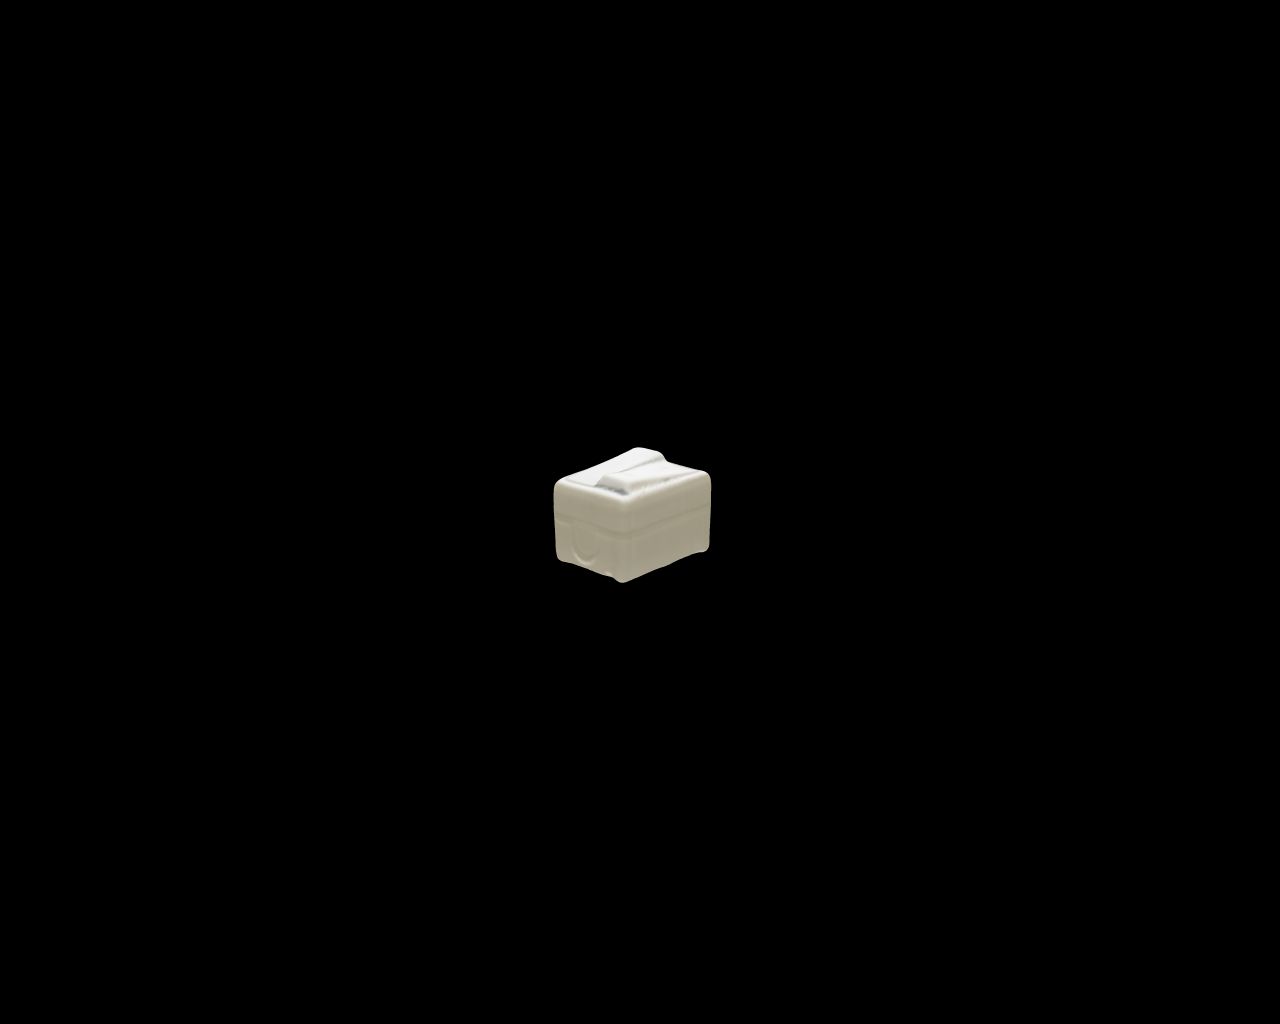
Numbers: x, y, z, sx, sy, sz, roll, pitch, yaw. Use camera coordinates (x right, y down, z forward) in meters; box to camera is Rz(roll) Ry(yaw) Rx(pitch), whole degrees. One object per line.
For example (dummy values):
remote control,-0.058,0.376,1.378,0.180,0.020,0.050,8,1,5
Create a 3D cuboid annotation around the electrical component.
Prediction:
electrical component,0.001,-0.003,0.650,0.062,0.061,0.096,18,26,41
